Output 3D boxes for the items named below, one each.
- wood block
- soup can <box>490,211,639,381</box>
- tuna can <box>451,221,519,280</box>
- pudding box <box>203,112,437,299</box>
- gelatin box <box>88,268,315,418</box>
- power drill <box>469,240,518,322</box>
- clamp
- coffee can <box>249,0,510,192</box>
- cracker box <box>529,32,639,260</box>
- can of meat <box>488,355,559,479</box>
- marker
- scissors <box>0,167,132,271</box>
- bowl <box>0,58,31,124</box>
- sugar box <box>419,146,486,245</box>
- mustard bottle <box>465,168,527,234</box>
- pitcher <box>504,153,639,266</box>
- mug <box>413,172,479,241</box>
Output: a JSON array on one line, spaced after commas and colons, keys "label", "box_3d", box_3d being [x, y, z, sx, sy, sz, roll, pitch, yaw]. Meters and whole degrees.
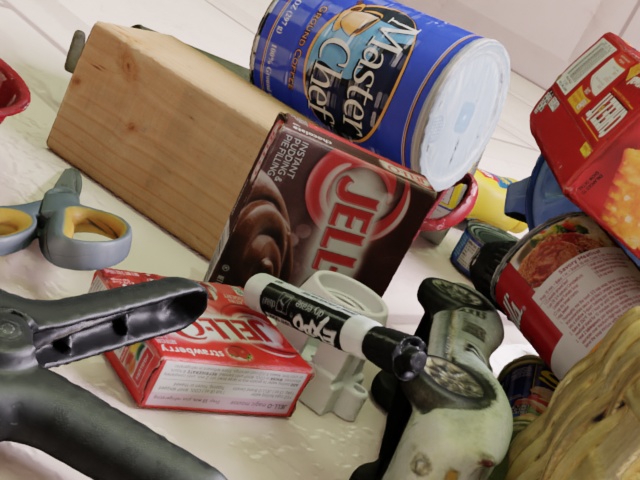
[{"label": "wood block", "box_3d": [-0.057, -0.047, 0.669, 0.206, 0.090, 0.090, 33, 18, 20]}, {"label": "soup can", "box_3d": [0.140, 0.044, 0.522, 0.068, 0.069, 0.102, 10, 35, -44]}, {"label": "tuna can", "box_3d": [0.152, 0.020, 0.884, 0.086, 0.034, 0.086, 25, 17, -8]}, {"label": "pudding box", "box_3d": [-0.004, 0.001, 0.567, 0.090, 0.114, 0.039, 23, 19, -13]}, {"label": "gelatin box", "box_3d": [-0.057, 0.047, 0.495, 0.089, 0.030, 0.073, 11, 23, -41]}, {"label": "power drill", "box_3d": [0.182, 0.071, 0.651, 0.185, 0.057, 0.187, 34, 0, 21]}, {"label": "clamp", "box_3d": [-0.108, 0.051, 0.376, 0.171, 0.039, 0.120, 4, 32, -26]}, {"label": "coffee can", "box_3d": [0.039, -0.106, 0.704, 0.140, 0.103, 0.102, 29, 16, 28]}, {"label": "cracker box", "box_3d": [0.204, 0.002, 0.529, 0.213, 0.072, 0.164, 42, 17, -9]}, {"label": "can of meat", "box_3d": [0.128, 0.113, 0.539, 0.102, 0.057, 0.083, 29, 19, 6]}, {"label": "marker", "box_3d": [0.005, 0.037, 0.469, 0.020, 0.020, 0.121, 14, 3, -37]}, {"label": "scissors", "box_3d": [-0.153, -0.017, 0.555, 0.096, 0.016, 0.202, -2, 15, -24]}, {"label": "bowl", "box_3d": [-0.237, -0.080, 0.553, 0.162, 0.055, 0.162, 25, 17, -8]}, {"label": "sugar box", "box_3d": [0.079, -0.070, 0.844, 0.093, 0.048, 0.176, 31, -23, 10]}, {"label": "mustard bottle", "box_3d": [0.135, -0.047, 1.011, 0.191, 0.058, 0.096, 20, 6, -25]}, {"label": "pitcher", "box_3d": [0.271, -0.010, 0.838, 0.242, 0.145, 0.149, 17, 33, -45]}, {"label": "mug", "box_3d": [0.057, -0.038, 0.771, 0.117, 0.081, 0.093, 21, -28, 30]}]
